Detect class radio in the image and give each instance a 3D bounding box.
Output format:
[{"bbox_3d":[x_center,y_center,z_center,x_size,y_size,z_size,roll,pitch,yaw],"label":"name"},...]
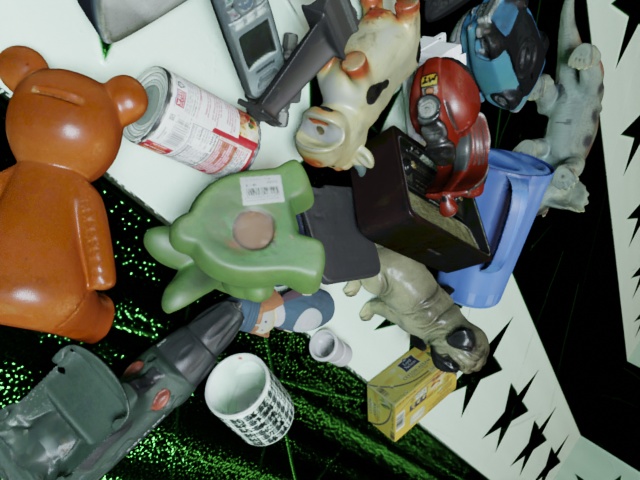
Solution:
[{"bbox_3d":[0.133,-0.044,0.690,0.229,0.073,0.131,22,53,-49],"label":"radio"}]

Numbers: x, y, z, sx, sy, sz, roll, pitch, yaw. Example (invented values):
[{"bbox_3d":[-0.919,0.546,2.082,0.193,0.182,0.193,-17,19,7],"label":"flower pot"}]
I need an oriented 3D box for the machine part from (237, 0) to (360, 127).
[{"bbox_3d":[-0.014,-0.160,0.478,0.139,0.039,0.084,-51,167,-2],"label":"machine part"}]

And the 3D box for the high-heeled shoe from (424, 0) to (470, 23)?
[{"bbox_3d":[0.209,-0.368,0.658,0.248,0.086,0.145,-53,172,17],"label":"high-heeled shoe"}]

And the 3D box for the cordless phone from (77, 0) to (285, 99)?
[{"bbox_3d":[-0.101,-0.176,0.430,0.146,0.089,0.184,-43,142,-19],"label":"cordless phone"}]

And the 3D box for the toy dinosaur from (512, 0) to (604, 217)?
[{"bbox_3d":[0.413,-0.201,0.903,0.192,0.131,0.404,-8,113,-56],"label":"toy dinosaur"}]

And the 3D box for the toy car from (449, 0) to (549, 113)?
[{"bbox_3d":[0.217,-0.241,0.686,0.161,0.103,0.109,34,80,-46],"label":"toy car"}]

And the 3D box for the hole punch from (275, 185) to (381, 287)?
[{"bbox_3d":[-0.001,-0.002,0.631,0.142,0.092,0.115,-3,80,-44],"label":"hole punch"}]

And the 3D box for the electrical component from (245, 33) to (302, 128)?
[{"bbox_3d":[-0.047,-0.159,0.534,0.063,0.021,0.094,-9,118,-41],"label":"electrical component"}]

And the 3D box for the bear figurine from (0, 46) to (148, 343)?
[{"bbox_3d":[-0.202,-0.030,0.404,0.120,0.132,0.196,10,73,-13],"label":"bear figurine"}]

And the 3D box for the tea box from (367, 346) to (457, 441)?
[{"bbox_3d":[0.163,0.254,0.935,0.169,0.068,0.098,-27,130,-33],"label":"tea box"}]

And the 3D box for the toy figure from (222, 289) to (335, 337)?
[{"bbox_3d":[-0.049,0.083,0.641,0.154,0.058,0.064,1,93,-43],"label":"toy figure"}]

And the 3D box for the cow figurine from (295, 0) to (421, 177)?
[{"bbox_3d":[0.039,-0.156,0.573,0.195,0.086,0.127,-55,147,-18],"label":"cow figurine"}]

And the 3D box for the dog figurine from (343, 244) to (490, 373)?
[{"bbox_3d":[0.141,0.080,0.726,0.121,0.191,0.172,-47,135,-15],"label":"dog figurine"}]

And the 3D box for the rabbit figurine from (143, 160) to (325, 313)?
[{"bbox_3d":[-0.080,0.020,0.519,0.159,0.121,0.170,-16,165,-15],"label":"rabbit figurine"}]

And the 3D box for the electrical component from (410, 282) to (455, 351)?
[{"bbox_3d":[0.173,0.120,0.866,0.048,0.075,0.119,-28,125,-31],"label":"electrical component"}]

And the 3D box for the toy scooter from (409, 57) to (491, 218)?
[{"bbox_3d":[0.145,-0.104,0.603,0.183,0.075,0.135,62,41,-31],"label":"toy scooter"}]

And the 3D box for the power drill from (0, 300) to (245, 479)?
[{"bbox_3d":[-0.173,0.132,0.482,0.232,0.086,0.207,-45,176,-4],"label":"power drill"}]
